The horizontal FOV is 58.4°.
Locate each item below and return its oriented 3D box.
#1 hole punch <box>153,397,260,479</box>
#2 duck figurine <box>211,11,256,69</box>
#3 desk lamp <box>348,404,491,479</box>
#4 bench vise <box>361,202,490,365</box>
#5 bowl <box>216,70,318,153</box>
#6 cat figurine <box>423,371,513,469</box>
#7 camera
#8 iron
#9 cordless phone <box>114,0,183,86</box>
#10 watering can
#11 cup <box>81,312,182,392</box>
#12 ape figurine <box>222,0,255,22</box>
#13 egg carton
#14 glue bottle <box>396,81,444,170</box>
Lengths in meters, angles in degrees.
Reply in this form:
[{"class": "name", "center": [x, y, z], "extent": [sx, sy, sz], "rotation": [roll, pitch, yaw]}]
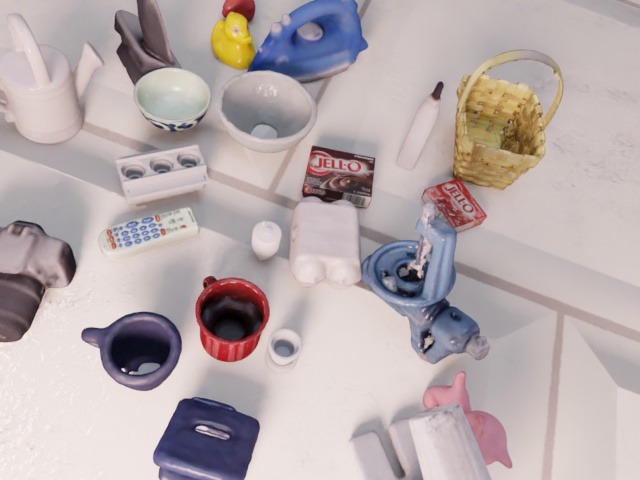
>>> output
[{"class": "hole punch", "center": [-0.129, 0.233, 0.657], "extent": [0.108, 0.091, 0.101], "rotation": [17, 55, -1]}, {"class": "duck figurine", "center": [-0.158, -0.381, 1.059], "extent": [0.078, 0.086, 0.104], "rotation": [-31, 68, -28]}, {"class": "desk lamp", "center": [0.125, 0.274, 0.613], "extent": [0.118, 0.213, 0.203], "rotation": [-13, 61, -20]}, {"class": "bench vise", "center": [0.158, 0.054, 0.762], "extent": [0.207, 0.220, 0.122], "rotation": [32, 56, 10]}, {"class": "bowl", "center": [-0.091, -0.203, 0.964], "extent": [0.167, 0.075, 0.167], "rotation": [6, 56, -9]}, {"class": "cat figurine", "center": [0.187, 0.228, 0.715], "extent": [0.067, 0.118, 0.127], "rotation": [-3, 58, -14]}, {"class": "camera", "center": [-0.398, 0.049, 0.713], "extent": [0.143, 0.101, 0.137], "rotation": [9, 56, -6]}, {"class": "iron", "center": [-0.025, -0.380, 1.055], "extent": [0.259, 0.141, 0.118], "rotation": [-29, 67, -27]}, {"class": "cordless phone", "center": [-0.290, -0.361, 0.956], "extent": [0.094, 0.185, 0.147], "rotation": [-26, 66, -26]}, {"class": "watering can", "center": [-0.413, -0.248, 0.849], "extent": [0.100, 0.194, 0.173], "rotation": [36, 57, 12]}, {"class": "cup", "center": [-0.226, 0.143, 0.693], "extent": [0.118, 0.095, 0.092], "rotation": [15, 55, -2]}, {"class": "ape figurine", "center": [-0.162, -0.476, 1.118], "extent": [0.076, 0.092, 0.078], "rotation": [31, 56, 9]}, {"class": "egg carton", "center": [0.008, 0.003, 0.853], "extent": [0.107, 0.069, 0.150], "rotation": [5, 56, -9]}, {"class": "glue bottle", "center": [0.174, -0.198, 0.960], "extent": [0.037, 0.173, 0.078], "rotation": [23, 55, 4]}]
